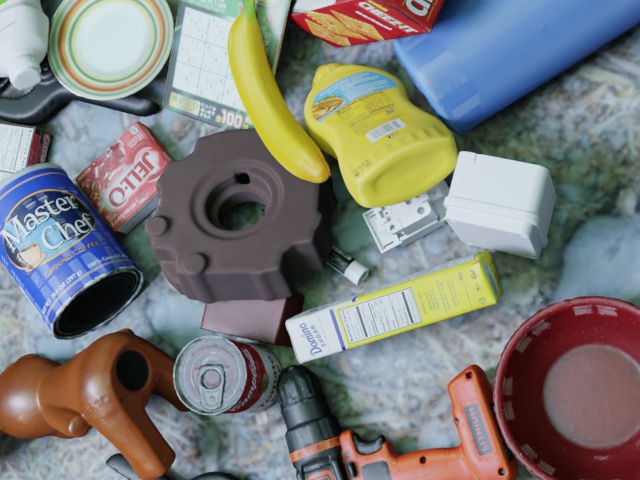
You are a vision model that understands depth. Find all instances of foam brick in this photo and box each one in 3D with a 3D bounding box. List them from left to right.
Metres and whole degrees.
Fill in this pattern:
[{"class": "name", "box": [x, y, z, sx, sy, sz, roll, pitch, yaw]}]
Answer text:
[{"class": "foam brick", "box": [-0.061, 0.067, 0.985, 0.078, 0.053, 0.051, 10, 84, 19]}]

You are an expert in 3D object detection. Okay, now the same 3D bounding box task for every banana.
[{"class": "banana", "box": [-0.045, -0.125, 0.955, 0.037, 0.070, 0.198, -18, 72, -19]}]

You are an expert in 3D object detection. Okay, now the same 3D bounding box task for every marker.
[{"class": "marker", "box": [-0.007, 0.001, 0.996, 0.121, 0.020, 0.020, 35, 92, 19]}]

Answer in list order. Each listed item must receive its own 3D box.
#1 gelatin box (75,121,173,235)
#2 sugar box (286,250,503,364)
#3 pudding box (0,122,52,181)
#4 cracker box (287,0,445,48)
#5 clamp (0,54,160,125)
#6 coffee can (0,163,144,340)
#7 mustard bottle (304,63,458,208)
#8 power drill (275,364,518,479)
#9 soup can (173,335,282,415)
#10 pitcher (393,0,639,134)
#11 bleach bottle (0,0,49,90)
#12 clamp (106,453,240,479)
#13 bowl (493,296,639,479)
[{"class": "gelatin box", "box": [-0.187, -0.061, 1.056, 0.089, 0.030, 0.073, -42, 72, 8]}, {"class": "sugar box", "box": [0.066, 0.058, 0.924, 0.176, 0.093, 0.048, -21, 88, 14]}, {"class": "pudding box", "box": [-0.340, -0.077, 1.102, 0.114, 0.039, 0.090, 10, 83, 16]}, {"class": "cracker box", "box": [0.060, -0.257, 0.923, 0.072, 0.214, 0.164, 25, 88, -21]}, {"class": "clamp", "box": [-0.268, -0.167, 1.094, 0.210, 0.036, 0.164, -25, 74, 8]}, {"class": "coffee can", "box": [-0.250, 0.011, 1.026, 0.103, 0.102, 0.140, -42, 72, 7]}, {"class": "mustard bottle", "box": [0.039, -0.107, 0.950, 0.096, 0.058, 0.192, -27, 42, -6]}, {"class": "power drill", "box": [0.064, 0.174, 0.928, 0.188, 0.057, 0.184, -23, 79, 16]}, {"class": "soup can", "box": [-0.080, 0.123, 0.955, 0.069, 0.102, 0.068, -3, 80, 17]}, {"class": "pitcher", "box": [0.181, -0.209, 0.914, 0.243, 0.144, 0.149, -35, 59, 12]}, {"class": "bleach bottle", "box": [-0.339, -0.247, 1.086, 0.103, 0.068, 0.251, -36, 61, 15]}, {"class": "clamp", "box": [-0.124, 0.245, 0.983, 0.171, 0.039, 0.120, -14, 83, 9]}, {"class": "bowl", "box": [0.227, 0.129, 0.884, 0.162, 0.055, 0.162, -3, 80, 17]}]
